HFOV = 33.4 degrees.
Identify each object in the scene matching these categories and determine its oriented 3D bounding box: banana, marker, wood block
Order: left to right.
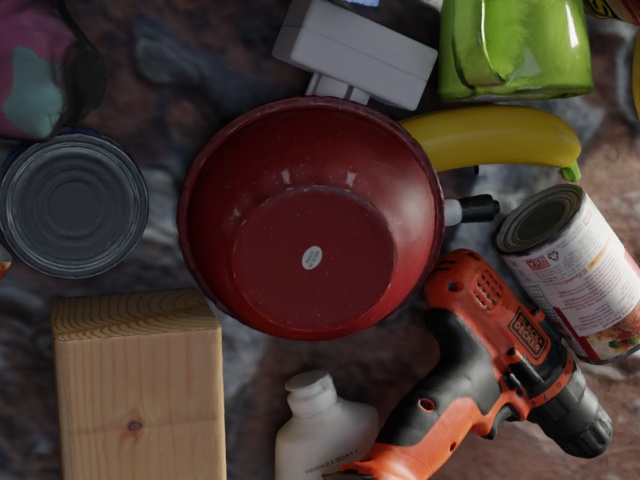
[{"bbox_3d":[-0.105,0.141,0.624,0.090,0.090,0.206,-4,103,-15],"label":"wood block"},{"bbox_3d":[0.058,-0.015,0.677,0.121,0.020,0.020,-7,103,-15],"label":"marker"},{"bbox_3d":[0.083,-0.052,0.657,0.197,0.037,0.070,-5,130,-14],"label":"banana"}]

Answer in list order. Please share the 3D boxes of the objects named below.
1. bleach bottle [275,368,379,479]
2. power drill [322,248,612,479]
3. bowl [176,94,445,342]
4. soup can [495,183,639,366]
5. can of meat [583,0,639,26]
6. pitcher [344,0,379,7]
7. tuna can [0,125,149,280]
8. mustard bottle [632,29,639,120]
[{"bbox_3d":[0.040,0.197,0.695,0.102,0.068,0.251,-23,105,-12],"label":"bleach bottle"},{"bbox_3d":[0.098,0.127,0.668,0.184,0.057,0.187,47,59,-19],"label":"power drill"},{"bbox_3d":[-0.004,0.001,0.617,0.162,0.055,0.162,-1,115,-2],"label":"bowl"},{"bbox_3d":[0.168,0.022,0.693,0.068,0.069,0.102,-42,109,-5],"label":"soup can"},{"bbox_3d":[0.186,-0.174,0.640,0.057,0.084,0.102,-45,119,0],"label":"can of meat"},{"bbox_3d":[-0.012,-0.246,0.525,0.145,0.149,0.243,12,105,-9],"label":"pitcher"},{"bbox_3d":[-0.141,-0.021,0.608,0.086,0.034,0.086,-4,103,-16],"label":"tuna can"},{"bbox_3d":[0.261,-0.097,0.629,0.058,0.192,0.096,-3,102,-17],"label":"mustard bottle"}]
